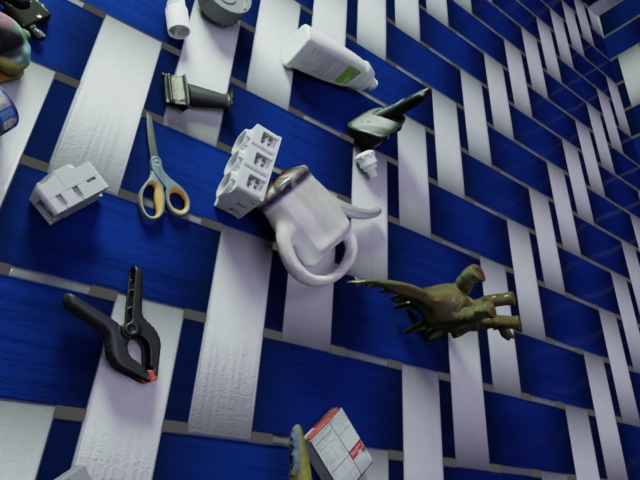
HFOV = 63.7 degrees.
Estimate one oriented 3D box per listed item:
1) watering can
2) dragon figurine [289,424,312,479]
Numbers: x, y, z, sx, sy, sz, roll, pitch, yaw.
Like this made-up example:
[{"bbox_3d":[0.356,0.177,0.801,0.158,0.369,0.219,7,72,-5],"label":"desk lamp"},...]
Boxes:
[{"bbox_3d":[0.003,-0.051,1.012,0.223,0.102,0.354,52,37,-7],"label":"watering can"},{"bbox_3d":[0.007,0.512,0.760,0.239,0.121,0.419,39,50,-40],"label":"dragon figurine"}]
